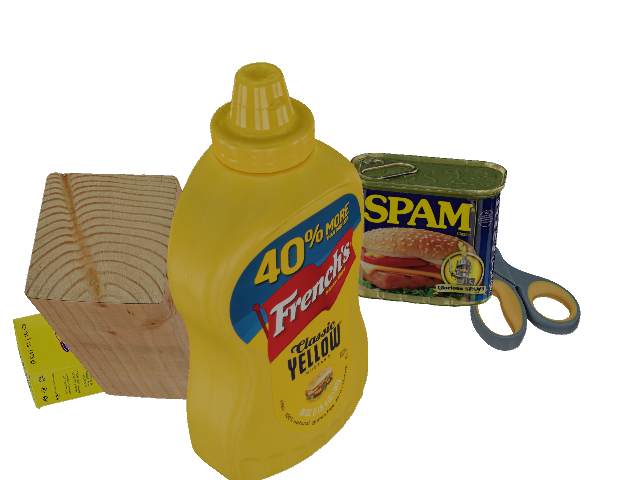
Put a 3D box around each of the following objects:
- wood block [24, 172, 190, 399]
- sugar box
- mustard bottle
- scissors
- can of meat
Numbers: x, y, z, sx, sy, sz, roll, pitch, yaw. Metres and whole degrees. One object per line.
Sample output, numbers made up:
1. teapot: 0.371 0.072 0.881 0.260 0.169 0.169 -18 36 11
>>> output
1. wood block: -0.131 0.041 0.765 0.090 0.091 0.206 2 -25 5
2. sugar box: -0.188 0.093 0.991 0.176 0.048 0.093 -15 36 -17
3. mustard bottle: -0.021 0.012 0.460 0.058 0.192 0.096 30 48 35
4. scissors: 0.163 0.020 0.902 0.096 0.016 0.201 3 39 2
5. can of meat: 0.067 -0.007 0.697 0.102 0.084 0.057 6 24 12
